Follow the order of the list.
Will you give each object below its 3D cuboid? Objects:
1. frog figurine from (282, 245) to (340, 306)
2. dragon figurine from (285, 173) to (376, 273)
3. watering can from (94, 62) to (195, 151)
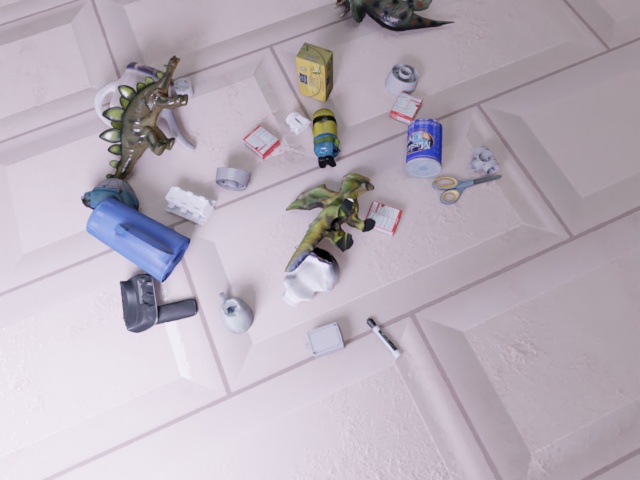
[{"bbox_3d":[-0.026,0.101,1.346,0.138,0.124,0.158,21,104,7],"label":"frog figurine"},{"bbox_3d":[0.004,-0.070,1.383,0.415,0.120,0.244,-35,32,-25],"label":"dragon figurine"},{"bbox_3d":[-0.512,-0.412,1.576,0.348,0.103,0.226,20,83,1],"label":"watering can"}]
